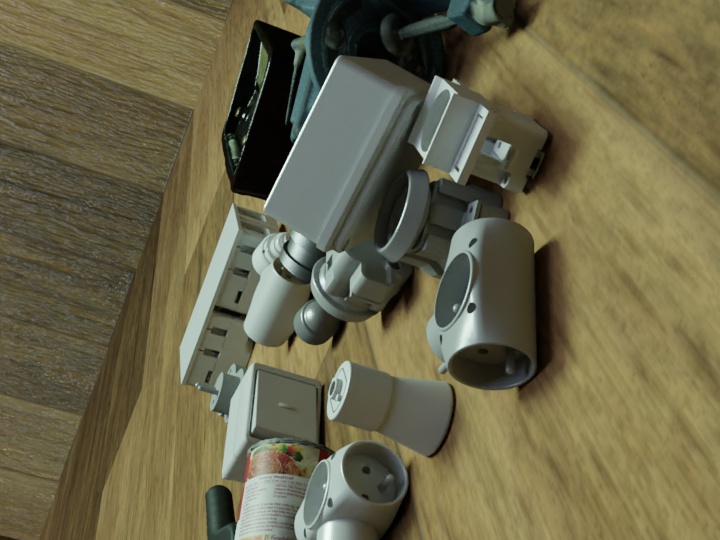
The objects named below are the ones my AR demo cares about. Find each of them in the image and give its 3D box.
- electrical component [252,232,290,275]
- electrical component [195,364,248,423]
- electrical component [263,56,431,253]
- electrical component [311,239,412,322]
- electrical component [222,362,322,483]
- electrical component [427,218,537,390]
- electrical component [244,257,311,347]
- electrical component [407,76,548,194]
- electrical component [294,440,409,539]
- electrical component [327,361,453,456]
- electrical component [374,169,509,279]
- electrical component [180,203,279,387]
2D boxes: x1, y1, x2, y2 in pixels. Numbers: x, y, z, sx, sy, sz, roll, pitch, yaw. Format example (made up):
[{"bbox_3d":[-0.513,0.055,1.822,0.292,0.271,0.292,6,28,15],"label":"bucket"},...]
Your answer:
[{"bbox_3d":[-0.082,-0.019,1.092,0.078,0.040,0.040,138,146,-61],"label":"electrical component"},{"bbox_3d":[-0.116,0.117,0.994,0.138,0.074,0.052,-173,100,-74],"label":"electrical component"},{"bbox_3d":[0.001,-0.074,0.674,0.108,0.056,0.109,-62,-11,16],"label":"electrical component"},{"bbox_3d":[0.000,0.000,0.761,0.057,0.058,0.078,-56,23,39],"label":"electrical component"},{"bbox_3d":[-0.067,0.117,0.848,0.096,0.062,0.061,-89,23,-47],"label":"electrical component"},{"bbox_3d":[0.059,0.026,0.553,0.079,0.044,0.077,126,156,-49],"label":"electrical component"},{"bbox_3d":[-0.076,0.020,1.021,0.079,0.044,0.077,-96,28,-55],"label":"electrical component"},{"bbox_3d":[0.067,-0.074,0.602,0.081,0.064,0.042,-111,43,-66],"label":"electrical component"},{"bbox_3d":[-0.007,0.153,0.637,0.077,0.044,0.079,123,159,-43],"label":"electrical component"},{"bbox_3d":[0.014,0.076,0.611,0.044,0.065,0.044,-162,90,-75],"label":"electrical component"},{"bbox_3d":[0.044,-0.027,0.638,0.078,0.057,0.058,159,128,-70],"label":"electrical component"},{"bbox_3d":[-0.142,0.033,1.200,0.105,0.060,0.186,-118,48,-69],"label":"electrical component"}]
